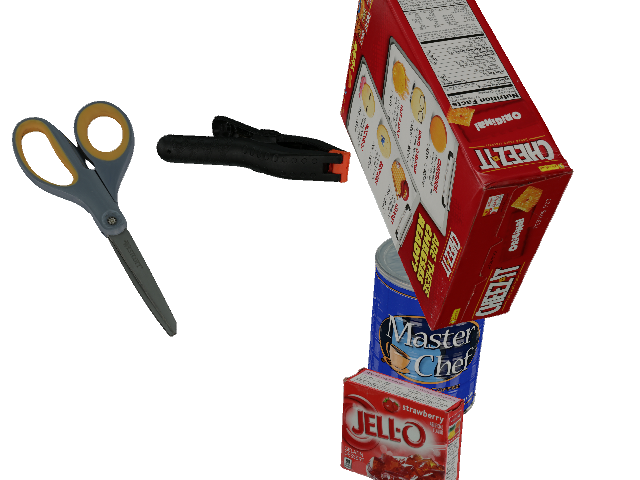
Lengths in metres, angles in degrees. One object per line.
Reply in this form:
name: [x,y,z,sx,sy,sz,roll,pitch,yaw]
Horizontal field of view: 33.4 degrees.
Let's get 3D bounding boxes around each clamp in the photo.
clamp: [-0.060,-0.080,0.973,0.172,0.039,0.120,14,27,29]

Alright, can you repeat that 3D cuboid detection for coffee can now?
coffee can: [0.096,0.077,0.957,0.103,0.140,0.103,2,28,-1]

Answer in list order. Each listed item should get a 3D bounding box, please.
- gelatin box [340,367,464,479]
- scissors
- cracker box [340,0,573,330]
gelatin box: [0.057,0.140,0.771,0.089,0.073,0.030,14,21,33]
scissors: [-0.141,-0.028,0.774,0.096,0.202,0.016,-41,-16,-23]
cracker box: [0.085,-0.072,0.751,0.072,0.214,0.164,-12,-34,-15]
